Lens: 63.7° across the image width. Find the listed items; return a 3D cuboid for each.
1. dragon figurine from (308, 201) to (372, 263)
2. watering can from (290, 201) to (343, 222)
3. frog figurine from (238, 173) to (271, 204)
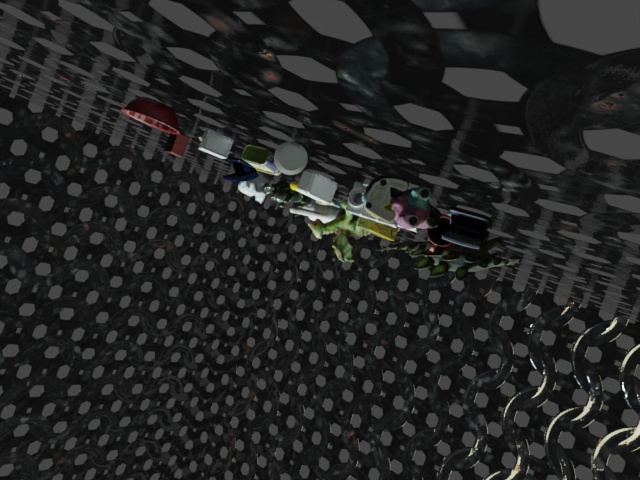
[{"bbox_3d":[0.132,-0.022,2.184,0.407,0.244,0.122,23,171,-28],"label":"dragon figurine"},{"bbox_3d":[0.007,-0.117,2.327,0.225,0.103,0.350,21,-166,15],"label":"watering can"},{"bbox_3d":[-0.272,-0.234,2.120,0.122,0.140,0.157,-24,157,5],"label":"frog figurine"}]
